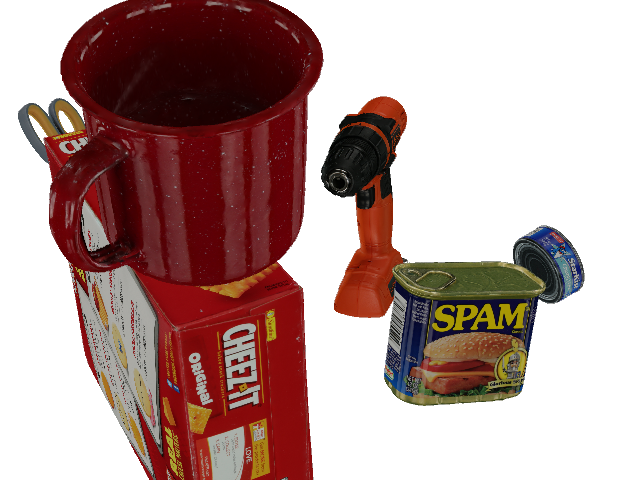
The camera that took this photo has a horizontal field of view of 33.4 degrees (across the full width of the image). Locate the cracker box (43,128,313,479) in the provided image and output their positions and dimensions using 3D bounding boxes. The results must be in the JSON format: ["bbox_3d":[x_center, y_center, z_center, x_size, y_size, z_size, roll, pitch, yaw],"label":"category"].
[{"bbox_3d":[-0.079,0.048,0.585,0.072,0.164,0.214,-16,34,-22],"label":"cracker box"}]

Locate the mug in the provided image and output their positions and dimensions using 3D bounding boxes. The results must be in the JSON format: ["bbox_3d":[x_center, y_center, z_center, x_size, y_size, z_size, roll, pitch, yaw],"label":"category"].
[{"bbox_3d":[-0.053,-0.030,0.399,0.093,0.081,0.117,26,49,24],"label":"mug"}]

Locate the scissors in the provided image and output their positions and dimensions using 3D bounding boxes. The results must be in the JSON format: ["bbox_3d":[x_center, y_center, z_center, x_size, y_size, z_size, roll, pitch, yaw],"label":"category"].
[{"bbox_3d":[-0.226,-0.061,1.065,0.016,0.201,0.096,-25,27,23],"label":"scissors"}]

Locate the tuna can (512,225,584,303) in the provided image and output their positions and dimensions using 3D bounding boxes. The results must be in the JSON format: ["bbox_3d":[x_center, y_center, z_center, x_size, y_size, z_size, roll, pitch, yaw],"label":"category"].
[{"bbox_3d":[0.258,0.028,1.217,0.033,0.086,0.086,-28,10,-20],"label":"tuna can"}]

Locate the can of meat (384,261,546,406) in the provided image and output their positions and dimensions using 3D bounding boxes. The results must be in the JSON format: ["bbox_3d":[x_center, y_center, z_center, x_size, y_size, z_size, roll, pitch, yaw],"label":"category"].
[{"bbox_3d":[0.096,0.063,0.733,0.102,0.084,0.057,0,19,-19],"label":"can of meat"}]

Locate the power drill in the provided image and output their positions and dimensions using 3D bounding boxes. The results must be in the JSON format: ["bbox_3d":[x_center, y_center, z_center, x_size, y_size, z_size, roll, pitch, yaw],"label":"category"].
[{"bbox_3d":[0.043,-0.025,1.000,0.057,0.188,0.184,8,27,16],"label":"power drill"}]
